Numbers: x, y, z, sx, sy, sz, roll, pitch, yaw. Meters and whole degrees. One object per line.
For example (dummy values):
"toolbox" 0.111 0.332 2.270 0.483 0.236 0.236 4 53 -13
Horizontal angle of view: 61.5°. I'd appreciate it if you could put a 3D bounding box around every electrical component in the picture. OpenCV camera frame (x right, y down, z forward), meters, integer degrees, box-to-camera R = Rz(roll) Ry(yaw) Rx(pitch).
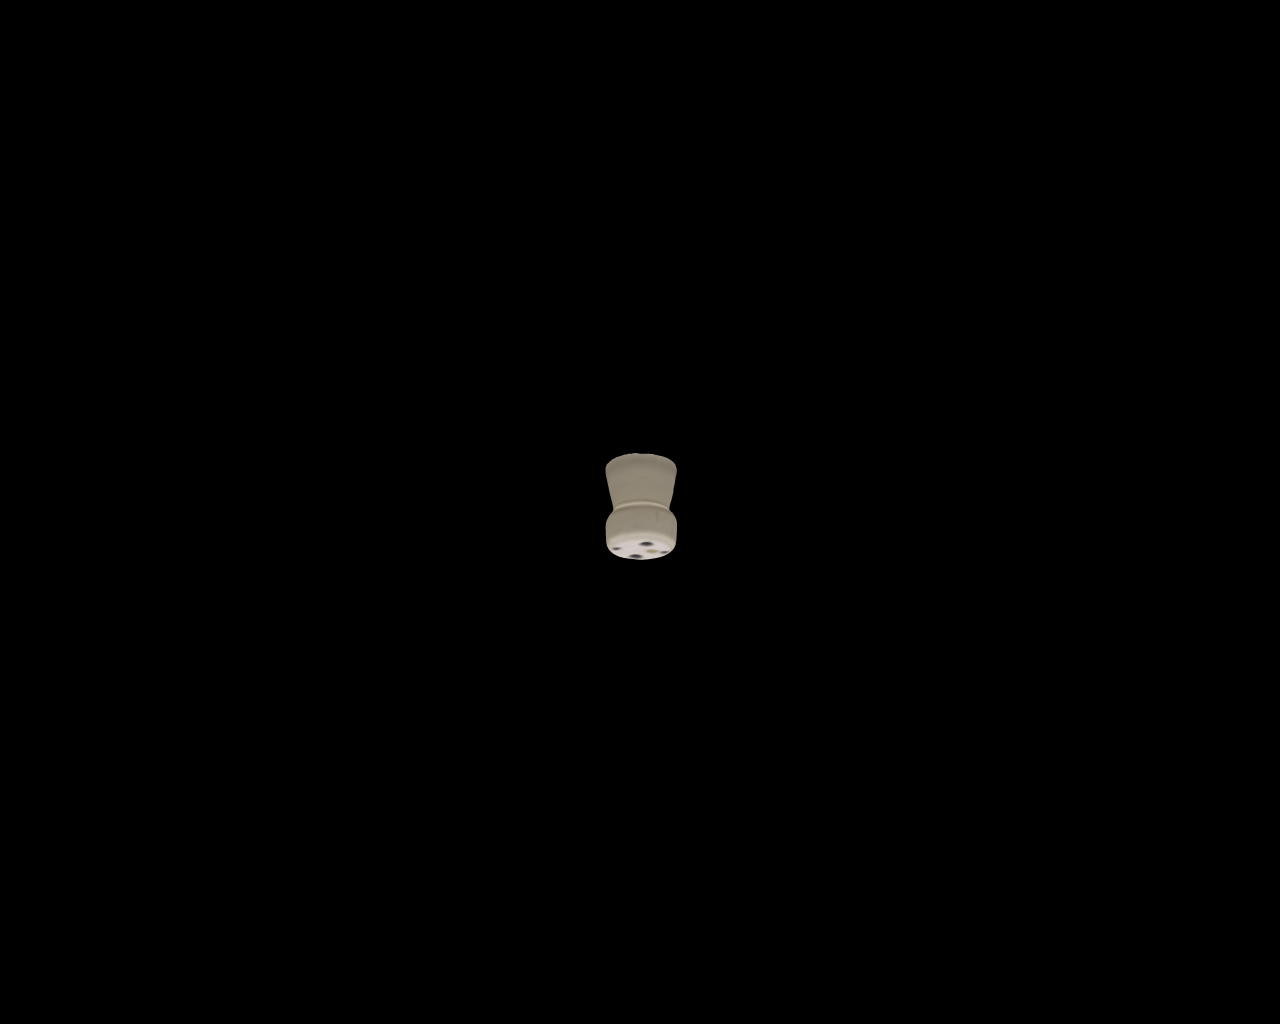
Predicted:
"electrical component" 0.001 -0.003 0.650 0.045 0.055 0.044 0 -22 0
